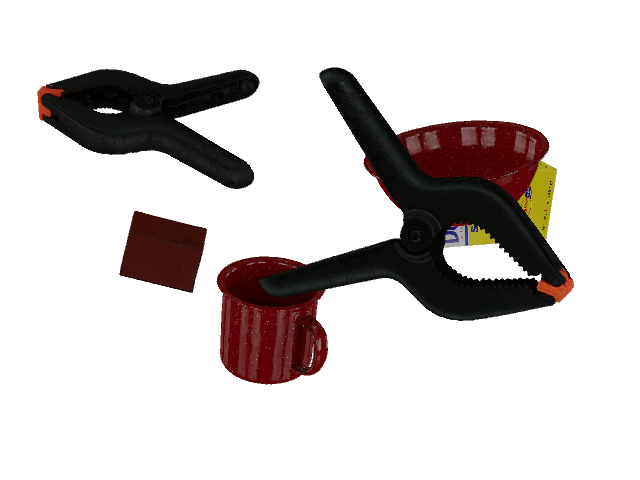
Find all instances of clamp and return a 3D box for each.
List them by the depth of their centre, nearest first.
[{"bbox_3d":[0.065,-0.016,0.697,0.210,0.165,0.036,16,16,21],"label":"clamp"},{"bbox_3d":[-0.125,-0.101,0.817,0.171,0.039,0.120,15,42,-3],"label":"clamp"}]

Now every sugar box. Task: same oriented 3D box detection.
[{"bbox_3d":[0.190,-0.043,1.255,0.176,0.093,0.048,-6,21,-26],"label":"sugar box"}]

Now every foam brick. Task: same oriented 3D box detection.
[{"bbox_3d":[-0.159,0.011,1.082,0.078,0.051,0.053,15,26,-8],"label":"foam brick"}]

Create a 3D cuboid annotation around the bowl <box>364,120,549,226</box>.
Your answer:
[{"bbox_3d":[0.122,-0.055,0.942,0.162,0.055,0.162,-8,23,3],"label":"bowl"}]

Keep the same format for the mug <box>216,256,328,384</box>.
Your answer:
[{"bbox_3d":[-0.037,0.075,0.922,0.117,0.081,0.093,28,34,37],"label":"mug"}]
